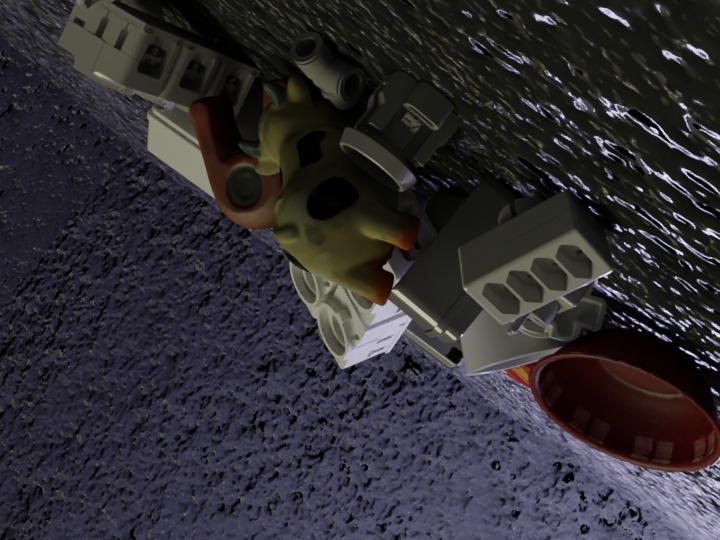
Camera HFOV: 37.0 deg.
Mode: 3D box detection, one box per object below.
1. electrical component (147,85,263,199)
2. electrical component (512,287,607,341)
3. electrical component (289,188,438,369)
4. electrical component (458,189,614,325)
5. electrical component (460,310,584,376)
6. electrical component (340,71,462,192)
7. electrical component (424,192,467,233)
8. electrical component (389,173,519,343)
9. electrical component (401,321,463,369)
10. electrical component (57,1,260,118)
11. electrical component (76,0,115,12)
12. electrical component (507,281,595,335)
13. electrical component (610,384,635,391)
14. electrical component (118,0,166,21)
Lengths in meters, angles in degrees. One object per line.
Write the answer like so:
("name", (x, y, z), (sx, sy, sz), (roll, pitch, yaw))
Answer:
("electrical component", (-0.131, -0.132, 1.040), (0.109, 0.109, 0.056), (35, 139, 19))
("electrical component", (0.149, 0.026, 0.856), (0.078, 0.058, 0.057), (16, 177, -3))
("electrical component", (0.000, 0.000, 0.924), (0.105, 0.060, 0.186), (61, 154, 18))
("electrical component", (0.109, -0.021, 0.688), (0.047, 0.083, 0.075), (41, -148, -36))
("electrical component", (0.137, 0.049, 0.938), (0.108, 0.108, 0.060), (63, -167, -79))
("electrical component", (0.024, -0.088, 0.696), (0.058, 0.057, 0.078), (38, 175, -13))
("electrical component", (0.098, -0.021, 0.874), (0.077, 0.044, 0.079), (33, 174, 38))
("electrical component", (0.076, -0.006, 0.774), (0.057, 0.113, 0.078), (40, 175, 2))
("electrical component", (0.079, 0.021, 1.034), (0.109, 0.108, 0.056), (37, 172, 2))
("electrical component", (-0.174, -0.181, 0.937), (0.089, 0.061, 0.150), (34, -168, 30))
("electrical component", (-0.178, -0.228, 0.753), (0.057, 0.078, 0.058), (56, 174, -2))
("electrical component", (0.133, 0.016, 0.789), (0.047, 0.076, 0.065), (37, 175, 4))
("electrical component", (0.221, 0.082, 0.968), (0.079, 0.044, 0.077), (35, 175, 17))
("electrical component", (-0.200, -0.236, 0.980), (0.040, 0.040, 0.078), (34, 175, 29))
